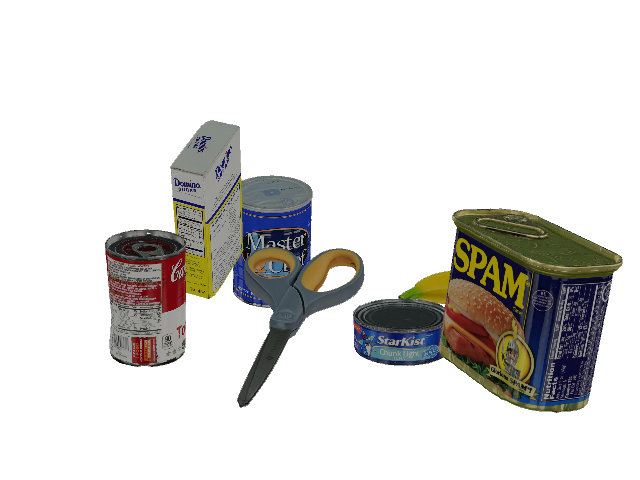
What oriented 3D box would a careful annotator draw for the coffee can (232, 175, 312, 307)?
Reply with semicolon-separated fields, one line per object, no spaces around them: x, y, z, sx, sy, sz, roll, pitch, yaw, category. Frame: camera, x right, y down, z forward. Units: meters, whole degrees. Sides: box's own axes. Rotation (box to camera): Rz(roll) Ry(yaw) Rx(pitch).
-0.062;0.001;1.366;0.103;0.140;0.103;1;26;-1;coffee can

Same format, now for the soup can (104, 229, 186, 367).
-0.150;0.050;0.918;0.068;0.102;0.068;2;20;-1;soup can

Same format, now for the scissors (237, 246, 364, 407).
-0.038;0.048;0.727;0.096;0.016;0.201;14;29;25;scissors

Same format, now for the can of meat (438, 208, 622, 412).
0.110;0.037;0.587;0.057;0.084;0.102;-2;19;-26;can of meat

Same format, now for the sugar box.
-0.120;-0.032;1.143;0.048;0.176;0.093;13;42;15;sugar box

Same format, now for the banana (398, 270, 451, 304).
0.183;0.063;1.104;0.198;0.037;0.069;7;40;12;banana

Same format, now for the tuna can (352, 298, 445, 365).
0.071;0.079;0.932;0.086;0.034;0.086;-1;15;0;tuna can
